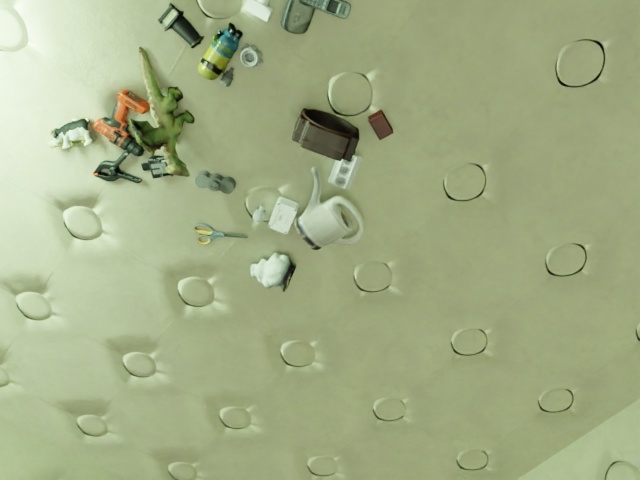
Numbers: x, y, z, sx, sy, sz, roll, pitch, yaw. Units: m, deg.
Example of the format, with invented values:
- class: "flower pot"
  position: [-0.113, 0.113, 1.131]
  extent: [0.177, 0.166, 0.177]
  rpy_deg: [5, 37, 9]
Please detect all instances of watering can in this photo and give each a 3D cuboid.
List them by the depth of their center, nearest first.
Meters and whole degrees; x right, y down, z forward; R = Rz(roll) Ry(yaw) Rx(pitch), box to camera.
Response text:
- class: "watering can"
  position: [0.005, -0.090, 1.794]
  extent: [0.222, 0.106, 0.342]
  rpy_deg: [-30, 122, 19]

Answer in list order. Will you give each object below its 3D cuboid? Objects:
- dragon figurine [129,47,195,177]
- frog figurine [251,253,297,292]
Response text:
- class: "dragon figurine"
  position: [-0.514, -0.382, 1.618]
  extent: [0.121, 0.248, 0.403]
  rpy_deg: [-16, 118, 18]
- class: "frog figurine"
  position: [-0.181, 0.111, 1.921]
  extent: [0.159, 0.122, 0.138]
  rpy_deg: [19, 86, 4]
